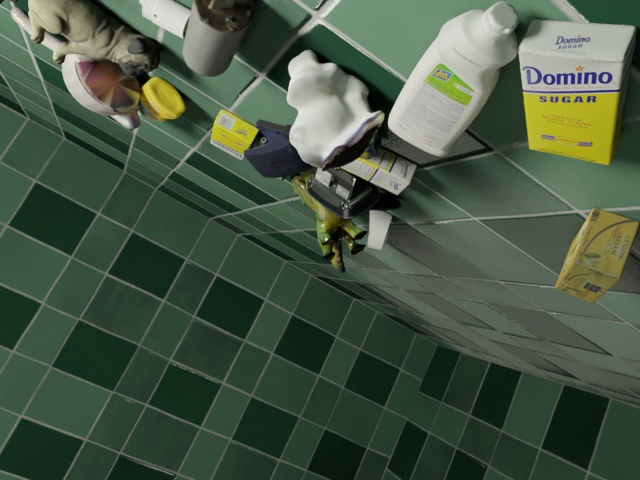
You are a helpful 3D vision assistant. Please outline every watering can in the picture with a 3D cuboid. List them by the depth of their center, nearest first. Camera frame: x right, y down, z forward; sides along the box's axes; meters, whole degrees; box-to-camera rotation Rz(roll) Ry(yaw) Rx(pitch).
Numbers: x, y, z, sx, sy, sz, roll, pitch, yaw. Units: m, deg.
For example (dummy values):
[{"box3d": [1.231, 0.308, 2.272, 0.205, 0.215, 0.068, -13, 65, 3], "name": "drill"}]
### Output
[{"box3d": [-0.523, -0.376, 1.134, 0.225, 0.105, 0.342, 11, -32, 53], "name": "watering can"}]

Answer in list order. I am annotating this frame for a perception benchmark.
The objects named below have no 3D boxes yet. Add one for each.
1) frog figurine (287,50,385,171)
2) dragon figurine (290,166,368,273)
[{"box3d": [0.005, -0.188, 0.750, 0.136, 0.161, 0.123, -44, -15, 18], "name": "frog figurine"}, {"box3d": [0.004, -0.065, 1.299, 0.123, 0.246, 0.403, -27, -19, -12], "name": "dragon figurine"}]
